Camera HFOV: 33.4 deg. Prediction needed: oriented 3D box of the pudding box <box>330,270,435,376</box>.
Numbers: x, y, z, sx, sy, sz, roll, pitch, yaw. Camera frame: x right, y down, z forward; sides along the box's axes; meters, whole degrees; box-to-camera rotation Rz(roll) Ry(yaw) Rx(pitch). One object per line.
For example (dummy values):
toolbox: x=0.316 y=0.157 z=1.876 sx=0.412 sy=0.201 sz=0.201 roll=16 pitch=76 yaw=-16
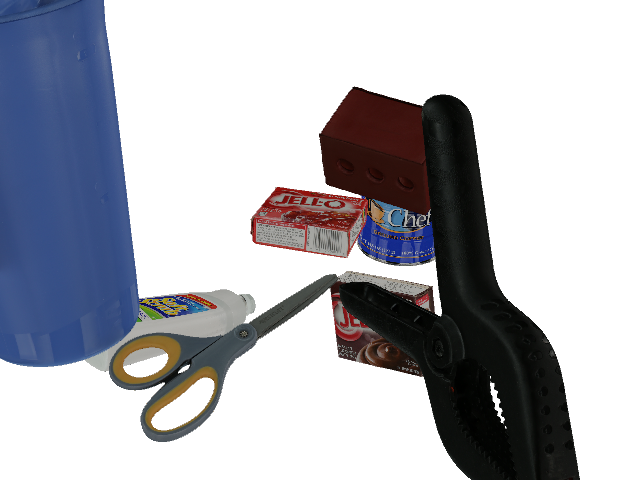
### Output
pudding box: x=0.066 y=0.085 z=1.109 sx=0.114 sy=0.090 sz=0.039 roll=8 pitch=24 yaw=37

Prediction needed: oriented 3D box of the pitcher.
pitcher: x=-0.193 y=-0.040 z=0.676 sx=0.149 sy=0.243 sz=0.145 roll=-9 pitch=28 yaw=-8

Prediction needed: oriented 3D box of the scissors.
scissors: x=-0.079 y=0.070 z=0.816 sx=0.096 sy=0.016 sz=0.201 roll=29 pitch=53 yaw=17

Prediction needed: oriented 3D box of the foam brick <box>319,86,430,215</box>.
foam brick: x=0.047 y=-0.061 z=0.722 sx=0.078 sy=0.051 sz=0.053 roll=18 pitch=-36 yaw=21

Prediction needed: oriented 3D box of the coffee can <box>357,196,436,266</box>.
coffee can: x=0.098 y=-0.056 z=1.246 sx=0.103 sy=0.140 sz=0.103 roll=2 pitch=29 yaw=-1

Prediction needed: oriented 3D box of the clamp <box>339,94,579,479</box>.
clamp: x=0.074 y=0.042 z=0.534 sx=0.036 sy=0.165 sz=0.210 roll=-6 pitch=45 yaw=-25

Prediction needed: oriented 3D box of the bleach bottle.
bleach bottle: x=-0.199 y=0.106 z=1.419 sx=0.250 sy=0.068 sz=0.103 roll=-12 pitch=27 yaw=-39

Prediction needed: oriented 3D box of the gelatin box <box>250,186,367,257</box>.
gelatin box: x=-0.009 y=-0.018 z=0.948 sx=0.089 sy=0.030 sz=0.073 roll=9 pitch=26 yaw=13
